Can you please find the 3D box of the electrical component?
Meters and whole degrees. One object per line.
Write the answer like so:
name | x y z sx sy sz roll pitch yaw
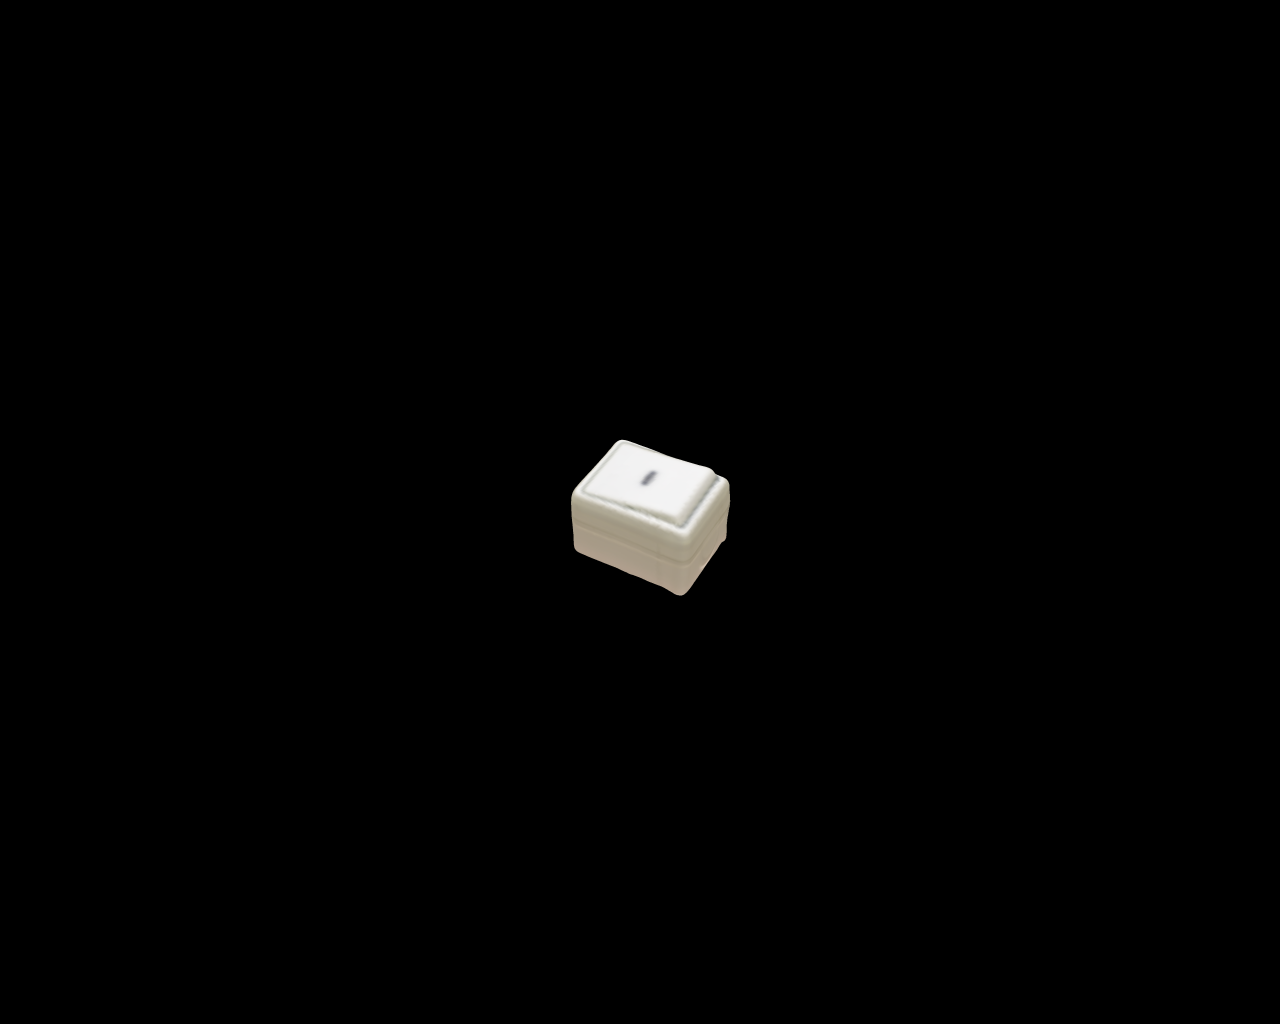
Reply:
electrical component | 0.001 -0.003 0.650 0.096 0.061 0.062 22 49 21
